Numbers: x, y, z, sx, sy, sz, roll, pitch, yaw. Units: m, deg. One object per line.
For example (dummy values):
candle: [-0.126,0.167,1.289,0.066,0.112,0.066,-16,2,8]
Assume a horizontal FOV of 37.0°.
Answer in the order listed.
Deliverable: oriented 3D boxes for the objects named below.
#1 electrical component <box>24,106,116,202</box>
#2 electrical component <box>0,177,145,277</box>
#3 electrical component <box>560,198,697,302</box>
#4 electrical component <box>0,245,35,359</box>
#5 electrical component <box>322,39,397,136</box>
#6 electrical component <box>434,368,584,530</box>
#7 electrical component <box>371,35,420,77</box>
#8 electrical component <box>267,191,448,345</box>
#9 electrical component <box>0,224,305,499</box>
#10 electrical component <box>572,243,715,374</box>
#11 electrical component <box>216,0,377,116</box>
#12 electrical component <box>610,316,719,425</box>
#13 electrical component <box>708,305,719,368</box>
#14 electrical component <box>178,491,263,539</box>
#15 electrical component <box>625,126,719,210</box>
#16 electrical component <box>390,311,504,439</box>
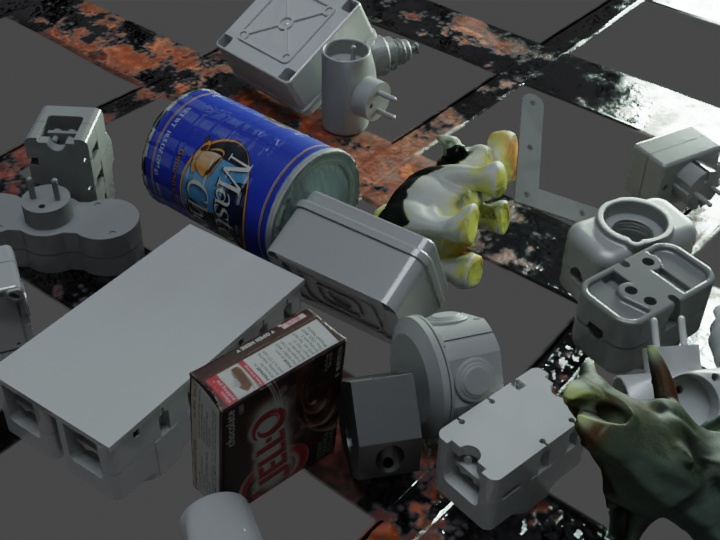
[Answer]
electrical component: [-0.230,-0.083,0.863,0.050,0.089,0.055,3,40,2]
electrical component: [-0.238,-0.041,0.825,0.138,0.073,0.052,3,40,2]
electrical component: [0.204,-0.015,0.817,0.095,0.059,0.053,-18,44,-21]
electrical component: [-0.283,0.027,0.752,0.096,0.061,0.061,-14,42,-17]
electrical component: [0.001,-0.158,0.969,0.079,0.077,0.043,28,47,28]
electrical component: [0.094,0.112,0.665,0.089,0.055,0.050,-28,48,-30]
electrical component: [0.021,-0.212,1.062,0.078,0.040,0.040,-15,43,-18]
electrical component: [0.000,0.000,0.769,0.113,0.078,0.057,24,69,25]
electrical component: [-0.135,0.057,0.721,0.105,0.060,0.186,25,45,26]
electrical component: [0.199,0.030,0.763,0.095,0.059,0.054,-24,46,-27]
electrical component: [-0.060,-0.217,1.022,0.109,0.056,0.108,33,77,33]
electrical component: [0.207,0.070,0.708,0.077,0.044,0.079,-4,84,-6]
electrical component: [0.264,0.048,0.763,0.035,0.035,0.061,1,38,-1]
electrical component: [-0.088,0.172,0.599,0.079,0.043,0.077,-14,42,-17]
electrical component: [0.275,-0.076,0.901,0.066,0.047,0.076,-19,44,-23]
electrical component: [0.055,0.066,0.701,0.051,0.080,0.080,-10,41,-21]
